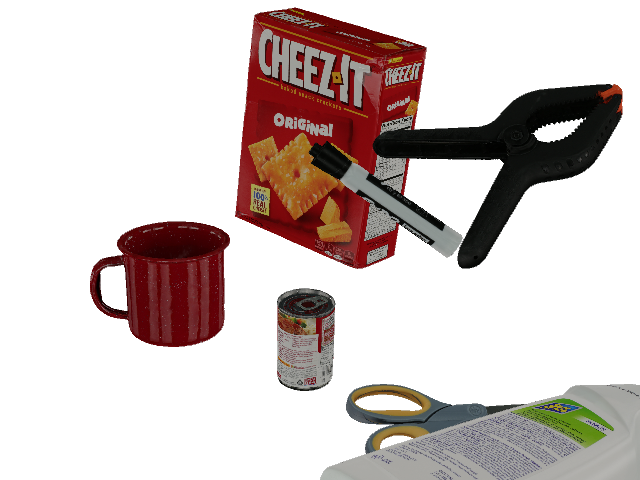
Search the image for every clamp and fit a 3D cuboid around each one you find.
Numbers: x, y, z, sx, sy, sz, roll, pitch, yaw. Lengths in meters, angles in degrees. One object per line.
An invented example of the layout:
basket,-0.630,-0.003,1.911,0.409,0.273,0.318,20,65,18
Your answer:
clamp,0.166,-0.067,0.895,0.210,0.164,0.036,-22,-39,-2

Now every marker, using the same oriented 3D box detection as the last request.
marker,0.044,-0.029,0.731,0.121,0.020,0.020,35,-5,-7

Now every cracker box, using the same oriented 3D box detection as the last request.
cracker box,0.003,-0.099,1.030,0.164,0.214,0.071,24,30,33

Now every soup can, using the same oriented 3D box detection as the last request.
soup can,-0.017,0.117,1.255,0.068,0.102,0.068,1,25,-1

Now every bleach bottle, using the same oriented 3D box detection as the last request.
bleach bottle,0.125,0.131,0.590,0.250,0.068,0.103,-12,23,-33

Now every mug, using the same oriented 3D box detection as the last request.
mug,-0.134,0.038,0.894,0.117,0.081,0.093,-4,21,-13

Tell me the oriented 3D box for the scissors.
scissors,0.120,0.158,0.881,0.202,0.016,0.096,7,38,3
